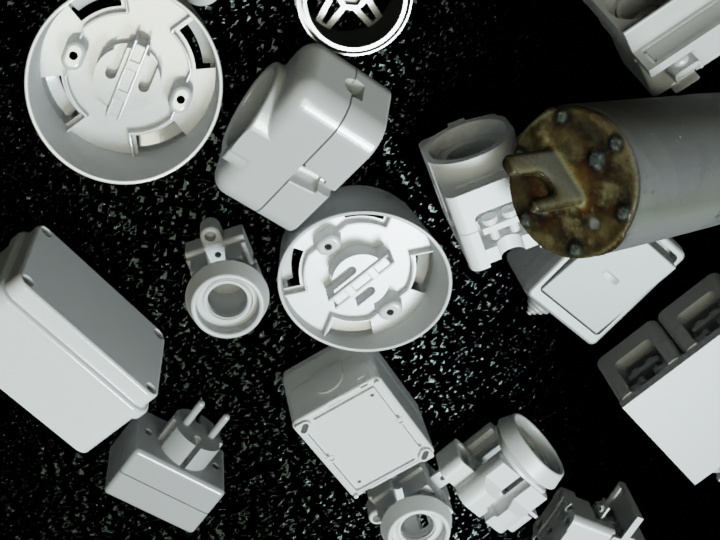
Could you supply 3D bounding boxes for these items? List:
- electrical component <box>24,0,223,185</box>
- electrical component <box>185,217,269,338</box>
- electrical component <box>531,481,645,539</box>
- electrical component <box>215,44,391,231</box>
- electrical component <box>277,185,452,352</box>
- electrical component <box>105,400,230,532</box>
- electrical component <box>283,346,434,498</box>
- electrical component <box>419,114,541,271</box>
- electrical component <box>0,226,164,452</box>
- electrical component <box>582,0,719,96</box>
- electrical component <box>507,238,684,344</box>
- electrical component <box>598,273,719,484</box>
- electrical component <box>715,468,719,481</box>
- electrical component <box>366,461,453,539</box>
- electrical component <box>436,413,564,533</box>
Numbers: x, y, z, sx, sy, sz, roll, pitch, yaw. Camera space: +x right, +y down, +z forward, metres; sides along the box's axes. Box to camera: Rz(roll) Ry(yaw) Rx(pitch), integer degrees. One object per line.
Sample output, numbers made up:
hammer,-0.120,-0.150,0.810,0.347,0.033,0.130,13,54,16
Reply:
electrical component,-0.122,-0.102,0.566,0.099,0.064,0.099,-3,117,-7
electrical component,-0.078,0.009,0.634,0.048,0.055,0.066,-19,118,1
electrical component,0.162,0.190,0.769,0.064,0.042,0.081,24,110,-17
electrical component,-0.035,-0.073,0.586,0.059,0.053,0.095,30,133,-21
electrical component,0.000,0.000,0.636,0.099,0.064,0.099,-3,117,-7
electrical component,-0.114,0.115,0.688,0.066,0.047,0.076,32,108,-21
electrical component,0.001,0.094,0.690,0.062,0.061,0.096,-30,125,7
electrical component,0.069,-0.049,0.607,0.050,0.089,0.055,-21,118,3
electrical component,-0.172,0.039,0.624,0.057,0.078,0.113,-37,116,14
electrical component,0.194,-0.155,0.585,0.121,0.078,0.063,-33,138,9
electrical component,0.139,-0.002,0.657,0.062,0.061,0.096,37,106,-23
electrical component,0.244,0.053,0.700,0.150,0.061,0.089,-40,115,12
electrical component,0.271,0.131,0.752,0.076,0.047,0.083,1,117,-9
electrical component,0.035,0.161,0.728,0.066,0.055,0.048,-36,116,10
electrical component,0.099,0.134,0.723,0.057,0.058,0.078,-42,115,16
